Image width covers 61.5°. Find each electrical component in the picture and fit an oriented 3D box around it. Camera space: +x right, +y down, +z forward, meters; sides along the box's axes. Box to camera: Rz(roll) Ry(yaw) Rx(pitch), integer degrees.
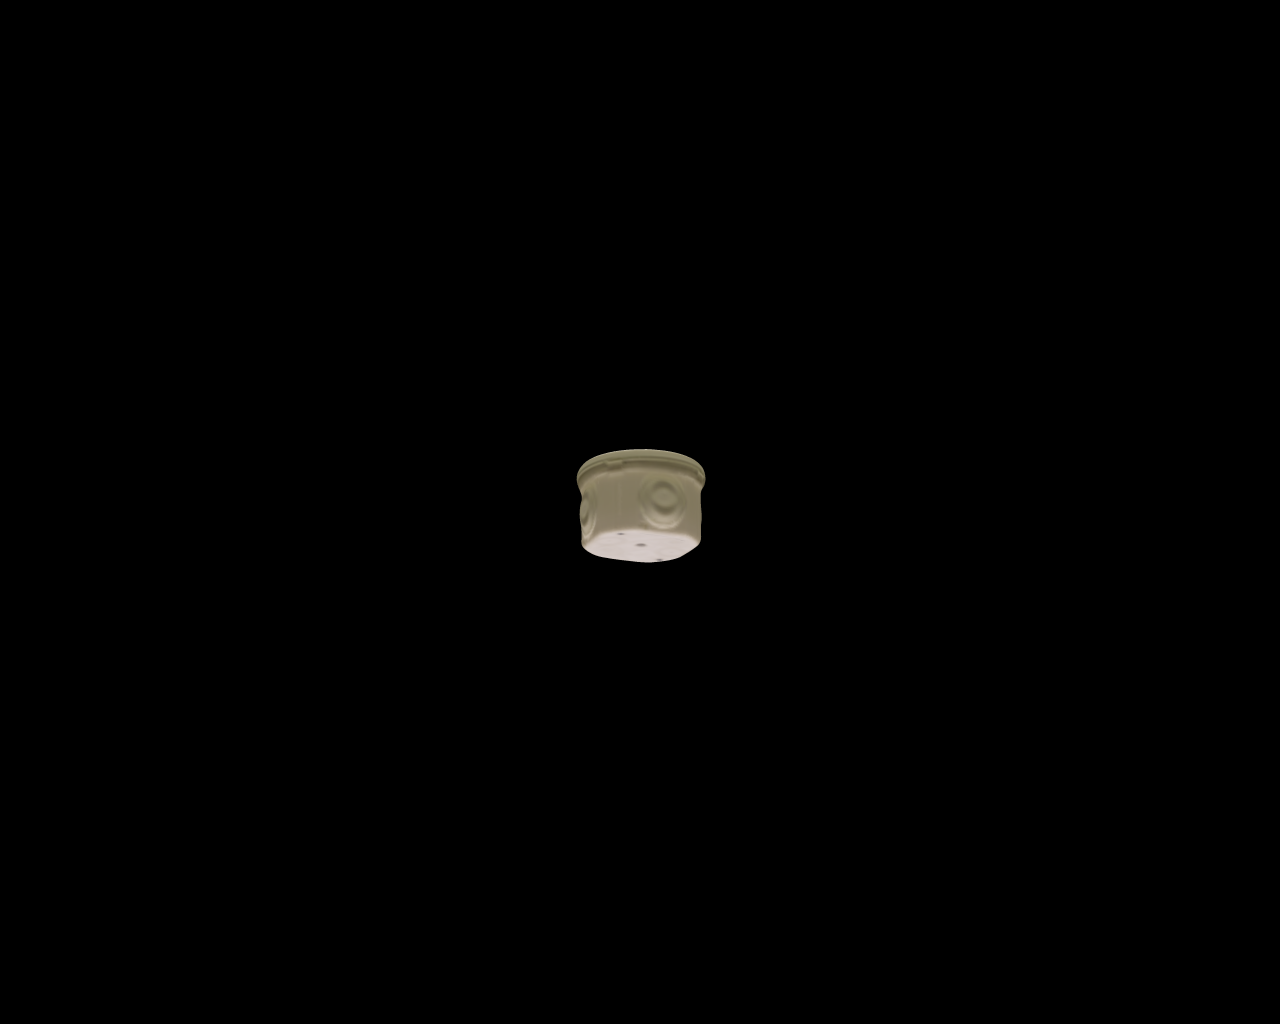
[{"bbox_3d":[0.001,-0.003,0.650,0.080,0.051,0.080,0,-18,0],"label":"electrical component"}]
